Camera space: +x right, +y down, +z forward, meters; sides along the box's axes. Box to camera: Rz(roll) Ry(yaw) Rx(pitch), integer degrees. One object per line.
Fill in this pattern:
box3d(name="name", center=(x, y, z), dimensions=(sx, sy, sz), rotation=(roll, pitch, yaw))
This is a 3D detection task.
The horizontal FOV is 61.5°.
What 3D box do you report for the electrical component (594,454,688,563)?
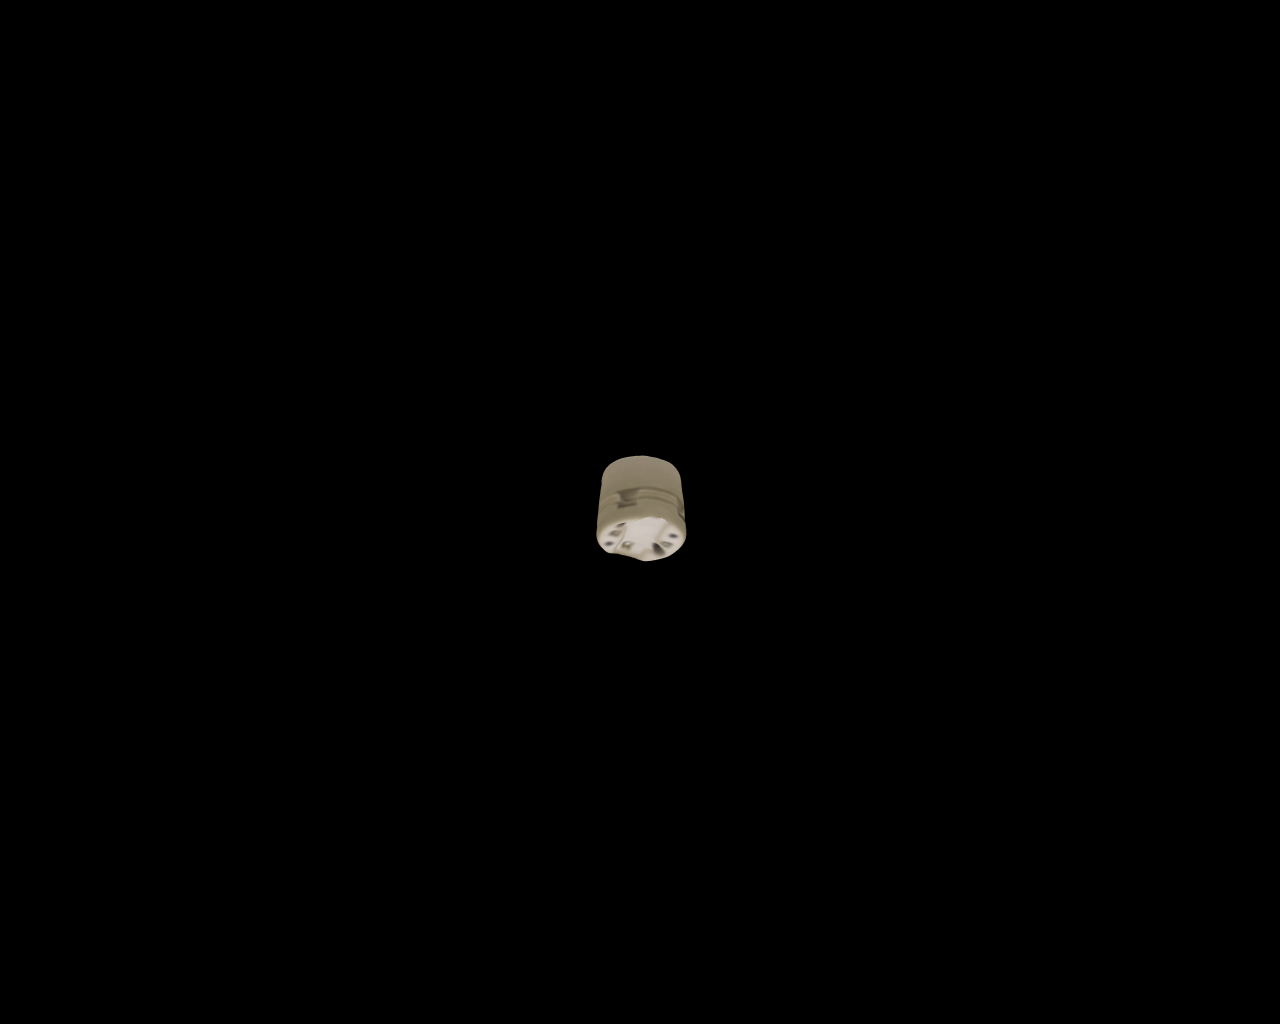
box3d(name="electrical component", center=(0.001, -0.003, 0.650), dimensions=(0.055, 0.047, 0.055), rotation=(0, -32, 0))
